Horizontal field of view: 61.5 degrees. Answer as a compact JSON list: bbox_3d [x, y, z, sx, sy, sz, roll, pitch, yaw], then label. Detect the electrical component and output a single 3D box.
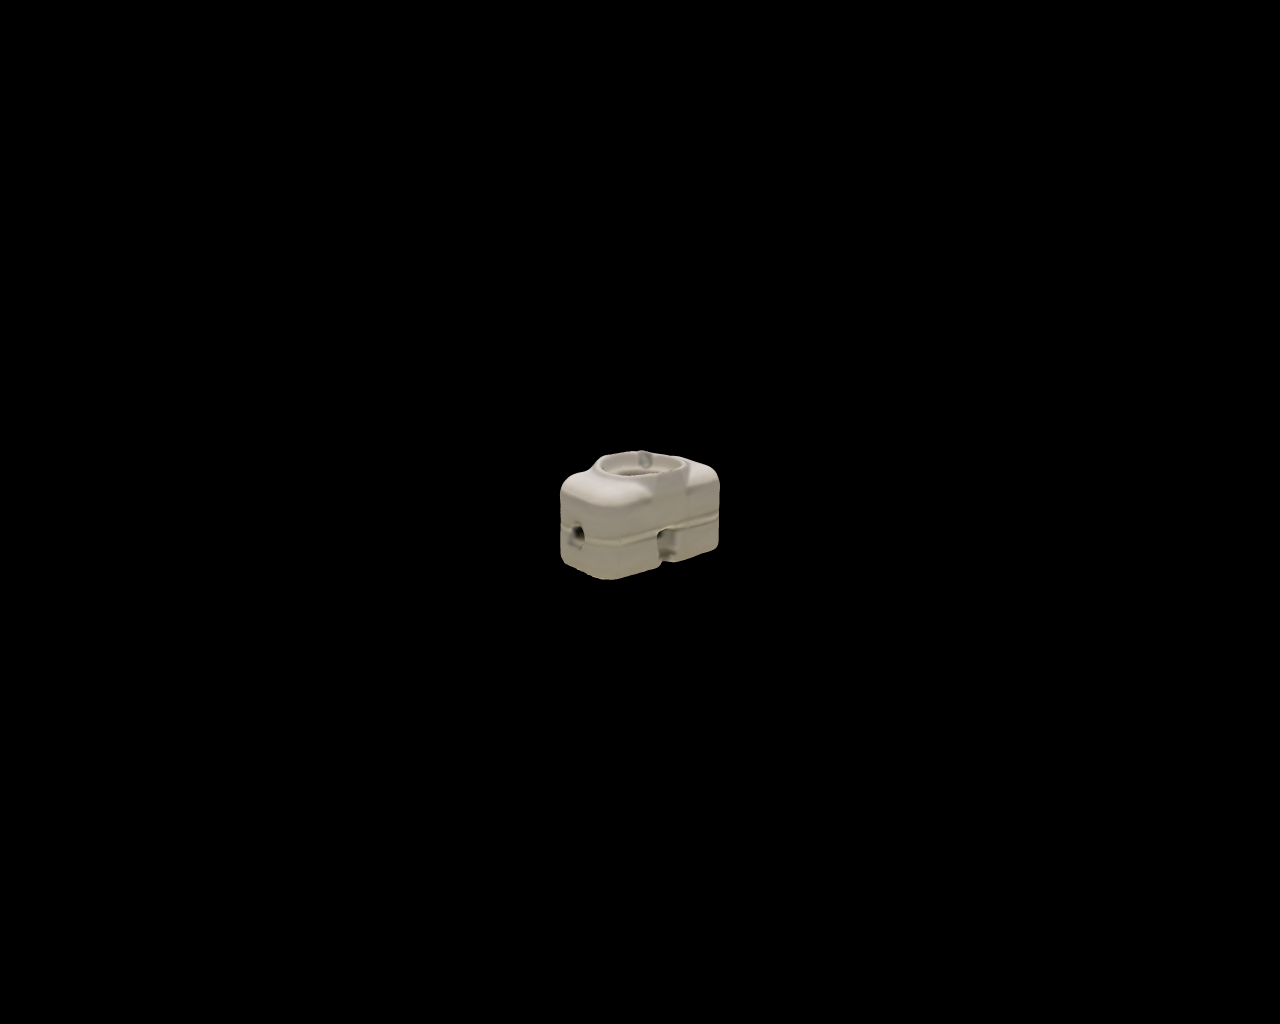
[{"bbox_3d":[0.001,-0.003,0.650,0.095,0.059,0.054,-14,22,-36],"label":"electrical component"}]
